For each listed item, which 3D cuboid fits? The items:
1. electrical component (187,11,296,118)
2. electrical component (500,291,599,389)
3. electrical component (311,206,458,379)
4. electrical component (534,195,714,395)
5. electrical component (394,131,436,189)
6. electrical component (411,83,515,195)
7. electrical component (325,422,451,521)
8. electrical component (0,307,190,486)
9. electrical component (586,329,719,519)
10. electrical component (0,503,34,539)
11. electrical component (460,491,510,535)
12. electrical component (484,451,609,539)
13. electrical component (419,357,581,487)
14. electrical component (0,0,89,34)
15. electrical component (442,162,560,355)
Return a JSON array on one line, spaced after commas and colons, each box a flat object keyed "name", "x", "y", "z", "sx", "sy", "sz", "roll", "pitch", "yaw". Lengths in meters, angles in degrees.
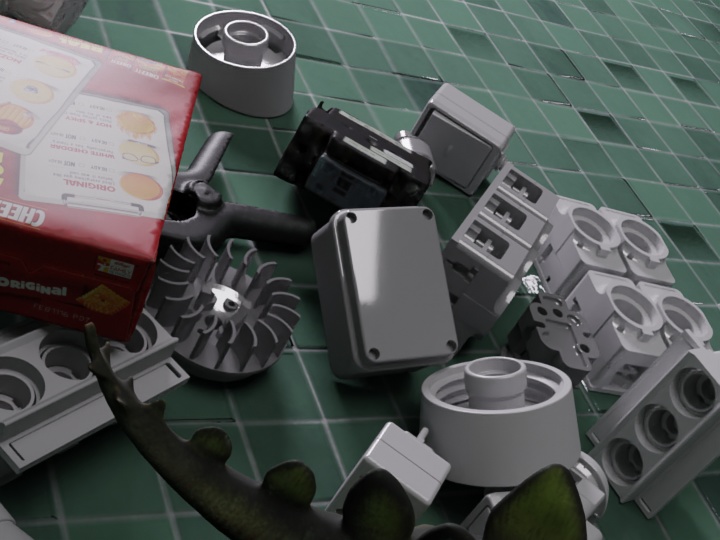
[{"name": "electrical component", "x": -0.103, "y": -0.183, "z": 0.955, "sx": 0.099, "sy": 0.064, "sz": 0.099, "roll": 8, "pitch": 43, "yaw": -8}, {"name": "electrical component", "x": 0.142, "y": 0.065, "z": 0.827, "sx": 0.058, "sy": 0.057, "sz": 0.078, "roll": 13, "pitch": 40, "yaw": -23}, {"name": "electrical component", "x": 0.017, "y": 0.015, "z": 0.750, "sx": 0.078, "sy": 0.057, "sz": 0.113, "roll": -4, "pitch": 77, "yaw": -25}, {"name": "electrical component", "x": 0.226, "y": 0.020, "z": 0.937, "sx": 0.105, "sy": 0.060, "sz": 0.186, "roll": 11, "pitch": 41, "yaw": -25}, {"name": "electrical component", "x": 0.043, "y": -0.100, "z": 0.960, "sx": 0.043, "sy": 0.043, "sz": 0.062, "roll": 15, "pitch": 38, "yaw": -21}, {"name": "electrical component", "x": 0.096, "y": -0.117, "z": 1.003, "sx": 0.096, "sy": 0.061, "sz": 0.061, "roll": 33, "pitch": 36, "yaw": 2}, {"name": "electrical component", "x": 0.023, "y": 0.125, "z": 0.664, "sx": 0.047, "sy": 0.065, "sz": 0.076, "roll": 35, "pitch": 37, "yaw": 5}, {"name": "electrical component", "x": -0.168, "y": 0.065, "z": 0.600, "sx": 0.079, "sy": 0.063, "sz": 0.121, "roll": 43, "pitch": 38, "yaw": 16}, {"name": "electrical component", "x": 0.232, "y": 0.112, "z": 0.784, "sx": 0.063, "sy": 0.121, "sz": 0.078, "roll": -3, "pitch": 48, "yaw": -41}, {"name": "electrical component", "x": -0.181, "y": 0.137, "z": 0.527, "sx": 0.065, "sy": 0.044, "sz": 0.044, "roll": 42, "pitch": 37, "yaw": 21}, {"name": "electrical component", "x": 0.094, "y": 0.179, "z": 0.656, "sx": 0.061, "sy": 0.061, "sz": 0.096, "roll": 4, "pitch": 44, "yaw": -32}, {"name": "electrical component", "x": 0.130, "y": 0.153, "z": 0.716, "sx": 0.078, "sy": 0.058, "sz": 0.057, "roll": 37, "pitch": 37, "yaw": 20}, {"name": "electrical component", "x": 0.091, "y": 0.092, "z": 0.711, "sx": 0.108, "sy": 0.060, "sz": 0.108, "roll": -4, "pitch": 15, "yaw": 1}, {"name": "electrical component", "x": -0.252, "y": -0.229, "z": 0.870, "sx": 0.051, "sy": 0.080, "sz": 0.080, "roll": 35, "pitch": 36, "yaw": -6}, {"name": "electrical component", "x": 0.101, "y": -0.009, "z": 0.857, "sx": 0.062, "sy": 0.089, "sz": 0.150, "roll": 35, "pitch": 36, "yaw": 4}]
